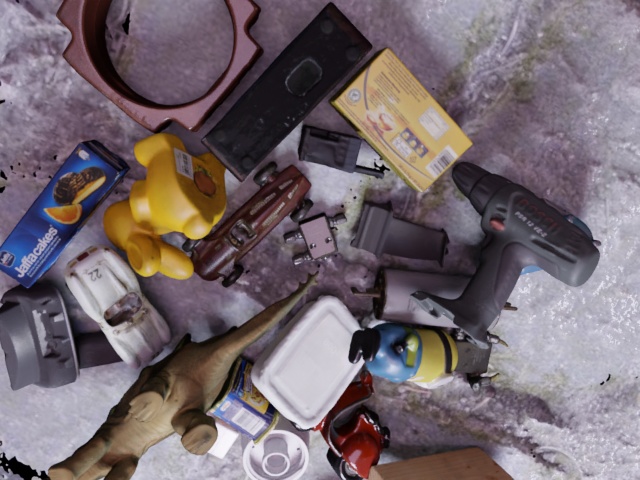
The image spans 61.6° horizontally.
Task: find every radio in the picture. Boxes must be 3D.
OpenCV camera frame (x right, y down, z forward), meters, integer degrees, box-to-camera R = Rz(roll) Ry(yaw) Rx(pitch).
[{"bbox_3d":[-0.041,-0.176,0.658,0.073,0.131,0.229,43,97,-12],"label":"radio"}]

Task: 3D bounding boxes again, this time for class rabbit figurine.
[{"bbox_3d":[-0.204,-0.028,0.689,0.173,0.122,0.162,-21,75,24],"label":"rabbit figurine"}]

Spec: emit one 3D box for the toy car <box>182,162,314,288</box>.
[{"bbox_3d":[-0.097,-0.020,0.735,0.202,0.053,0.089,-41,101,7],"label":"toy car"}]

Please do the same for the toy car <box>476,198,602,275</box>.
[{"bbox_3d":[0.296,-0.005,0.757,0.162,0.109,0.103,-14,83,10],"label":"toy car"}]

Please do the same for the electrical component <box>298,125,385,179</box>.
[{"bbox_3d":[0.031,-0.116,0.709,0.119,0.075,0.047,12,104,-4],"label":"electrical component"}]

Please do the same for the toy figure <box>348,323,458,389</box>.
[{"bbox_3d":[0.125,0.158,0.759,0.180,0.082,0.089,23,90,-33],"label":"toy figure"}]

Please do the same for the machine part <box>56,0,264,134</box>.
[{"bbox_3d":[-0.186,-0.247,0.650,0.201,0.087,0.201,40,98,-15],"label":"machine part"}]

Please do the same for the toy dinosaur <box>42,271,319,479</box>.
[{"bbox_3d":[-0.187,0.196,0.704,0.471,0.199,0.105,-34,104,4],"label":"toy dinosaur"}]

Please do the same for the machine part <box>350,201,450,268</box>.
[{"bbox_3d":[0.119,-0.006,0.765,0.139,0.039,0.084,17,97,-8],"label":"machine part"}]

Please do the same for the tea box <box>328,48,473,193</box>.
[{"bbox_3d":[0.104,-0.155,0.709,0.098,0.068,0.169,-43,103,5],"label":"tea box"}]

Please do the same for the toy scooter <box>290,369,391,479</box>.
[{"bbox_3d":[0.048,0.273,0.811,0.135,0.075,0.183,-39,106,-7],"label":"toy scooter"}]

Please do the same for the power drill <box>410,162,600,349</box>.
[{"bbox_3d":[0.210,0.020,0.691,0.207,0.232,0.085,-47,142,-7],"label":"power drill"}]

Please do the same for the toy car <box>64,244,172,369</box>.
[{"bbox_3d":[-0.258,0.092,0.700,0.073,0.056,0.201,-40,134,-25],"label":"toy car"}]

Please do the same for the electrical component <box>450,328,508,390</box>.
[{"bbox_3d":[0.235,0.174,0.817,0.078,0.045,0.102,10,103,-9],"label":"electrical component"}]

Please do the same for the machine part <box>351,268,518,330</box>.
[{"bbox_3d":[0.166,0.085,0.771,0.243,0.079,0.079,7,104,-8],"label":"machine part"}]

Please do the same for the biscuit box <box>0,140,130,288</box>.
[{"bbox_3d":[-0.339,-0.034,0.703,0.063,0.059,0.202,39,98,-13],"label":"biscuit box"}]

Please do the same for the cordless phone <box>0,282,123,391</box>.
[{"bbox_3d":[-0.333,0.124,0.745,0.184,0.089,0.146,-9,104,-15],"label":"cordless phone"}]

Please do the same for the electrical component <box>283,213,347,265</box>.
[{"bbox_3d":[-0.002,-0.002,0.762,0.094,0.021,0.063,-22,105,-1],"label":"electrical component"}]
